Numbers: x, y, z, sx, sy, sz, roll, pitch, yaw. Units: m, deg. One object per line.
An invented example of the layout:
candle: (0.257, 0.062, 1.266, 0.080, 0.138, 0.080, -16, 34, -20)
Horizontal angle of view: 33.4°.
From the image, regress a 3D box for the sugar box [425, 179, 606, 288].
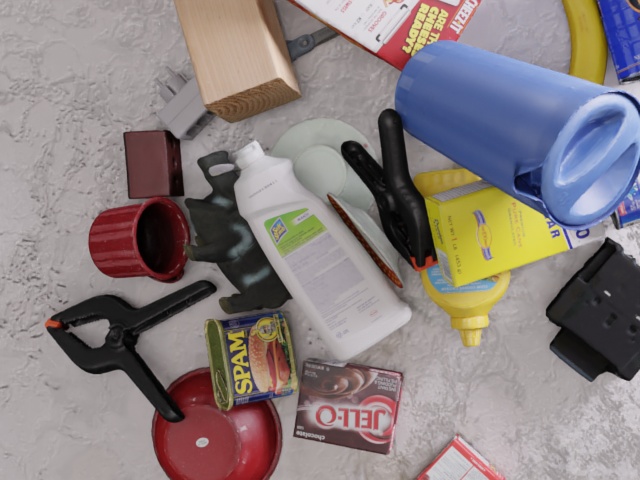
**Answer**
sugar box: (0.202, -0.023, 1.092, 0.176, 0.048, 0.093, -18, 109, -10)

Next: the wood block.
wood block: (-0.099, -0.245, 1.167, 0.091, 0.090, 0.206, -19, 79, 13)

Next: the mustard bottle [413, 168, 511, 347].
mustard bottle: (0.156, 0.019, 1.150, 0.096, 0.058, 0.191, -4, 91, 13)

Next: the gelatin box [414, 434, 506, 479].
gelatin box: (0.148, 0.272, 1.177, 0.073, 0.030, 0.089, 42, 101, 7)

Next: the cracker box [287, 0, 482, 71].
cracker box: (0.062, -0.286, 1.113, 0.213, 0.072, 0.164, 29, 100, -18)

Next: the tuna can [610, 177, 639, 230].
tuna can: (0.309, -0.055, 1.097, 0.034, 0.086, 0.086, -18, 88, 11)

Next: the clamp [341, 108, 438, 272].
clamp: (0.075, -0.049, 1.134, 0.039, 0.120, 0.171, -19, 93, -19)

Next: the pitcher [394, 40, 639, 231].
pitcher: (0.193, -0.116, 1.038, 0.243, 0.149, 0.145, 35, 96, 47)

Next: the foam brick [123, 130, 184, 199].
foam brick: (-0.191, -0.087, 1.229, 0.051, 0.053, 0.078, -4, 93, 13)

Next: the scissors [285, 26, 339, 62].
scissors: (-0.033, -0.232, 1.205, 0.202, 0.016, 0.096, -39, 83, 11)

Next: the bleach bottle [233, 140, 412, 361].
bleach bottle: (-0.008, 0.001, 1.148, 0.102, 0.068, 0.251, -32, 99, -1)

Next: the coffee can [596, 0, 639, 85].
coffee can: (0.333, -0.239, 1.076, 0.103, 0.102, 0.140, -16, 89, 13)

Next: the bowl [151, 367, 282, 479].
bowl: (-0.127, 0.229, 1.226, 0.162, 0.055, 0.162, 0, 92, 13)

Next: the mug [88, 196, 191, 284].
mug: (-0.202, 0.009, 1.218, 0.082, 0.117, 0.093, -6, 48, 35)

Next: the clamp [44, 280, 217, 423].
clamp: (-0.226, 0.124, 1.236, 0.210, 0.036, 0.164, 1, 72, 20)

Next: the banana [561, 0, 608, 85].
banana: (0.267, -0.189, 1.119, 0.069, 0.037, 0.198, -1, 84, 2)

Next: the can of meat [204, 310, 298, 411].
can of meat: (-0.077, 0.132, 1.191, 0.083, 0.058, 0.102, -8, 87, -23)

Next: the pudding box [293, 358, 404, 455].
pudding box: (0.032, 0.184, 1.195, 0.113, 0.039, 0.090, 9, 94, 13)
